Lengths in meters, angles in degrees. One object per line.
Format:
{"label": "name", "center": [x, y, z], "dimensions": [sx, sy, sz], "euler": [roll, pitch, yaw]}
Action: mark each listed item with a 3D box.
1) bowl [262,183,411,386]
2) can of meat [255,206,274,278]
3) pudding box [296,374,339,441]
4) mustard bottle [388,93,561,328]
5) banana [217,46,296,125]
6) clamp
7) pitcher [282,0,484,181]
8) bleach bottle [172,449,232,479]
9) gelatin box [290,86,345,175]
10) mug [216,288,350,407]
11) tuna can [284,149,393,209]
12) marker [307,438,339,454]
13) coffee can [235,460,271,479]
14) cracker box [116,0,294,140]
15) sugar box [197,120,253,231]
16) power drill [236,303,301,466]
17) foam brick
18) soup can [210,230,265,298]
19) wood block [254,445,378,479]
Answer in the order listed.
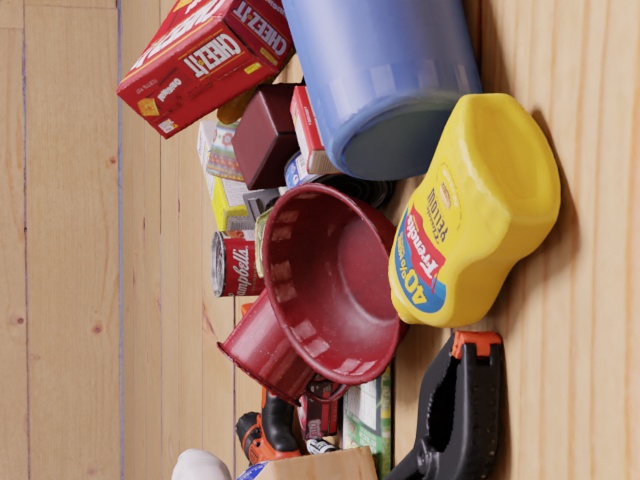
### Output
{"label": "bowl", "center": [0.025, 0.029, 0.836], "dimensions": [0.162, 0.055, 0.162], "euler": [23, 120, 45]}
{"label": "can of meat", "center": [-0.006, 0.001, 0.947], "dimensions": [0.102, 0.083, 0.057], "euler": [154, 113, -72]}
{"label": "pudding box", "center": [-0.010, 0.121, 1.027], "dimensions": [0.113, 0.039, 0.090], "euler": [-105, 13, -46]}
{"label": "mustard bottle", "center": [0.086, 0.001, 0.680], "dimensions": [0.192, 0.058, 0.096], "euler": [113, 147, -54]}
{"label": "banana", "center": [-0.045, -0.170, 0.993], "dimensions": [0.197, 0.037, 0.070], "euler": [-62, -4, -58]}
{"label": "clamp", "center": [0.082, 0.150, 0.735], "dimensions": [0.165, 0.036, 0.210], "euler": [-125, 40, -65]}
{"label": "pitcher", "center": [0.033, -0.162, 0.745], "dimensions": [0.145, 0.149, 0.243], "euler": [-24, 63, 25]}
{"label": "bleach bottle", "center": [-0.087, 0.265, 0.911], "dimensions": [0.251, 0.068, 0.102], "euler": [-127, 35, -63]}
{"label": "gelatin box", "center": [0.027, -0.085, 0.820], "dimensions": [0.030, 0.089, 0.073], "euler": [103, 159, -47]}
{"label": "mug", "center": [-0.021, 0.092, 0.926], "dimensions": [0.081, 0.117, 0.093], "euler": [-53, -15, -1]}
{"label": "tuna can", "center": [0.015, -0.048, 0.869], "dimensions": [0.086, 0.086, 0.034], "euler": [112, 150, -54]}
{"label": "marker", "center": [0.005, 0.200, 1.004], "dimensions": [0.121, 0.020, 0.020], "euler": [149, 119, -80]}
{"label": "coffee can", "center": [-0.028, 0.269, 1.001], "dimensions": [0.140, 0.102, 0.103], "euler": [175, 94, -74]}
{"label": "cracker box", "center": [-0.070, -0.206, 0.923], "dimensions": [0.164, 0.072, 0.213], "euler": [-22, 34, 47]}
{"label": "sugar box", "center": [-0.076, -0.067, 1.169], "dimensions": [0.176, 0.093, 0.048], "euler": [-111, 26, -52]}
{"label": "power drill", "center": [-0.055, 0.166, 1.174], "dimensions": [0.185, 0.057, 0.188], "euler": [-155, 63, -68]}
{"label": "foam brick", "center": [-0.032, -0.085, 0.878], "dimensions": [0.078, 0.052, 0.051], "euler": [-56, 49, 50]}
{"label": "soup can", "center": [-0.056, 0.024, 1.084], "dimensions": [0.069, 0.102, 0.068], "euler": [179, 90, -74]}
{"label": "wood block", "center": [0.012, 0.282, 0.855], "dimensions": [0.091, 0.090, 0.206], "euler": [119, 141, -61]}
